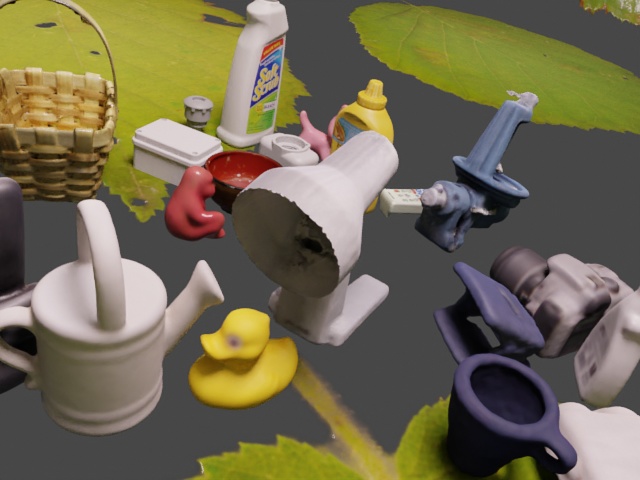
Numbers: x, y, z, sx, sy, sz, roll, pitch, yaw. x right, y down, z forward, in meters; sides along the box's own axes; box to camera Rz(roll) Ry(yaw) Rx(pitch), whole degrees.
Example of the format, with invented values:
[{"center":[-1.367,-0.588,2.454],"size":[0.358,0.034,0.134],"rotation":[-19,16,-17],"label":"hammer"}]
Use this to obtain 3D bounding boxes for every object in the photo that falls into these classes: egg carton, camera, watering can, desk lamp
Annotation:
[{"center":[0.256,0.211,0.498],"size":[0.107,0.069,0.150],"rotation":[7,34,-9],"label":"egg carton"},{"center":[0.292,0.057,0.710],"size":[0.143,0.101,0.136],"rotation":[-10,40,-31],"label":"camera"},{"center":[-0.168,0.054,0.463],"size":[0.100,0.194,0.173],"rotation":[35,39,29],"label":"watering can"},{"center":[0.005,0.002,0.585],"size":[0.117,0.213,0.204],"rotation":[28,36,21],"label":"desk lamp"}]

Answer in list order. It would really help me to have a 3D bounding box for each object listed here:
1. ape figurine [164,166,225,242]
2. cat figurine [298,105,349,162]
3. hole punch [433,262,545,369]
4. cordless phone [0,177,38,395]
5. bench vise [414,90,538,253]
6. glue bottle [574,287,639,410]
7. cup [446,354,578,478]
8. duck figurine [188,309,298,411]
[{"center":[-0.154,-0.049,0.713],"size":[0.076,0.092,0.077],"rotation":[-3,37,-23],"label":"ape figurine"},{"center":[0.021,-0.172,0.935],"size":[0.127,0.118,0.067],"rotation":[18,34,7],"label":"cat figurine"},{"center":[0.195,0.083,0.646],"size":[0.101,0.091,0.108],"rotation":[2,35,-16],"label":"hole punch"},{"center":[-0.290,0.042,0.445],"size":[0.094,0.185,0.148],"rotation":[27,36,20],"label":"cordless phone"},{"center":[0.234,-0.092,0.802],"size":[0.121,0.220,0.208],"rotation":[27,36,20],"label":"bench vise"},{"center":[0.321,0.095,0.600],"size":[0.037,0.173,0.078],"rotation":[18,34,7],"label":"glue bottle"},{"center":[0.159,0.171,0.499],"size":[0.092,0.095,0.117],"rotation":[-15,43,-36],"label":"cup"},{"center":[-0.067,0.101,0.529],"size":[0.105,0.086,0.077],"rotation":[-7,38,-28],"label":"duck figurine"}]
